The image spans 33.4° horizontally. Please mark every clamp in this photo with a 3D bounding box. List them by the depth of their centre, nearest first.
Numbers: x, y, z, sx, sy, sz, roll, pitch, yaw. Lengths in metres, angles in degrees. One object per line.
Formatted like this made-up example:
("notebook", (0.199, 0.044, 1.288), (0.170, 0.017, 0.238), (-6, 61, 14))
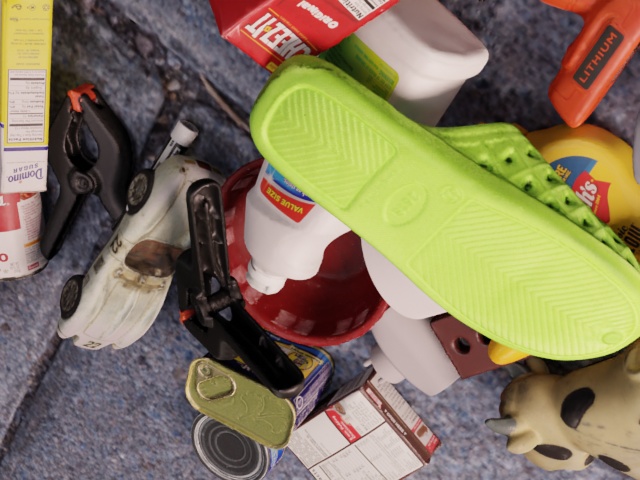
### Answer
("clamp", (-0.073, 0.055, 0.821), (0.164, 0.036, 0.210), (65, 160, 8))
("clamp", (-0.190, -0.048, 0.934), (0.120, 0.039, 0.171), (10, 118, 7))

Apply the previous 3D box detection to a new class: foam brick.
("foam brick", (0.132, 0.062, 0.802), (0.078, 0.051, 0.053), (-26, 99, 35))

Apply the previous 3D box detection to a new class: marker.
("marker", (-0.141, -0.048, 0.899), (0.020, 0.020, 0.121), (38, 109, 7))

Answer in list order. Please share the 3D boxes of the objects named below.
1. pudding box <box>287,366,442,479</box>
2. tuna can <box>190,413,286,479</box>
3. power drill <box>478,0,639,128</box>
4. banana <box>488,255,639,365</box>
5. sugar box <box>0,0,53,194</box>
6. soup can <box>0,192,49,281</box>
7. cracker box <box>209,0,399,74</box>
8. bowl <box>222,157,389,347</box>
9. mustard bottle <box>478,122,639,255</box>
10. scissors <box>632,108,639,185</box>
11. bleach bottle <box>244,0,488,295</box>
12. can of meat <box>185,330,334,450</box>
("pudding box", (0.034, 0.173, 0.917), (0.090, 0.039, 0.114), (49, 128, -2))
("tuna can", (-0.076, 0.183, 0.984), (0.086, 0.033, 0.086), (12, 118, 23))
("power drill", (0.116, -0.158, 0.703), (0.188, 0.057, 0.185), (37, 125, 8))
("banana", (0.188, 0.045, 0.693), (0.198, 0.037, 0.069), (-8, 66, 48))
("sugar box", (-0.254, -0.137, 0.896), (0.093, 0.048, 0.176), (-126, 37, -50))
("soup can", (-0.289, -0.022, 0.981), (0.069, 0.068, 0.102), (11, 118, 24))
("cracker box", (0.024, -0.220, 0.634), (0.214, 0.072, 0.164), (-32, 55, 20))
("bowl", (-0.006, 0.001, 0.846), (0.162, 0.055, 0.162), (12, 118, 23))
("mustard bottle", (0.186, -0.025, 0.728), (0.192, 0.058, 0.096), (33, 131, 12))
("scissors", (0.237, -0.127, 0.667), (0.016, 0.096, 0.202), (15, 90, 45))
("bleach bottle", (0.012, -0.053, 0.731), (0.103, 0.067, 0.251), (50, 130, 27))
("can of meat", (-0.049, 0.118, 0.907), (0.102, 0.083, 0.057), (24, 123, 17))
